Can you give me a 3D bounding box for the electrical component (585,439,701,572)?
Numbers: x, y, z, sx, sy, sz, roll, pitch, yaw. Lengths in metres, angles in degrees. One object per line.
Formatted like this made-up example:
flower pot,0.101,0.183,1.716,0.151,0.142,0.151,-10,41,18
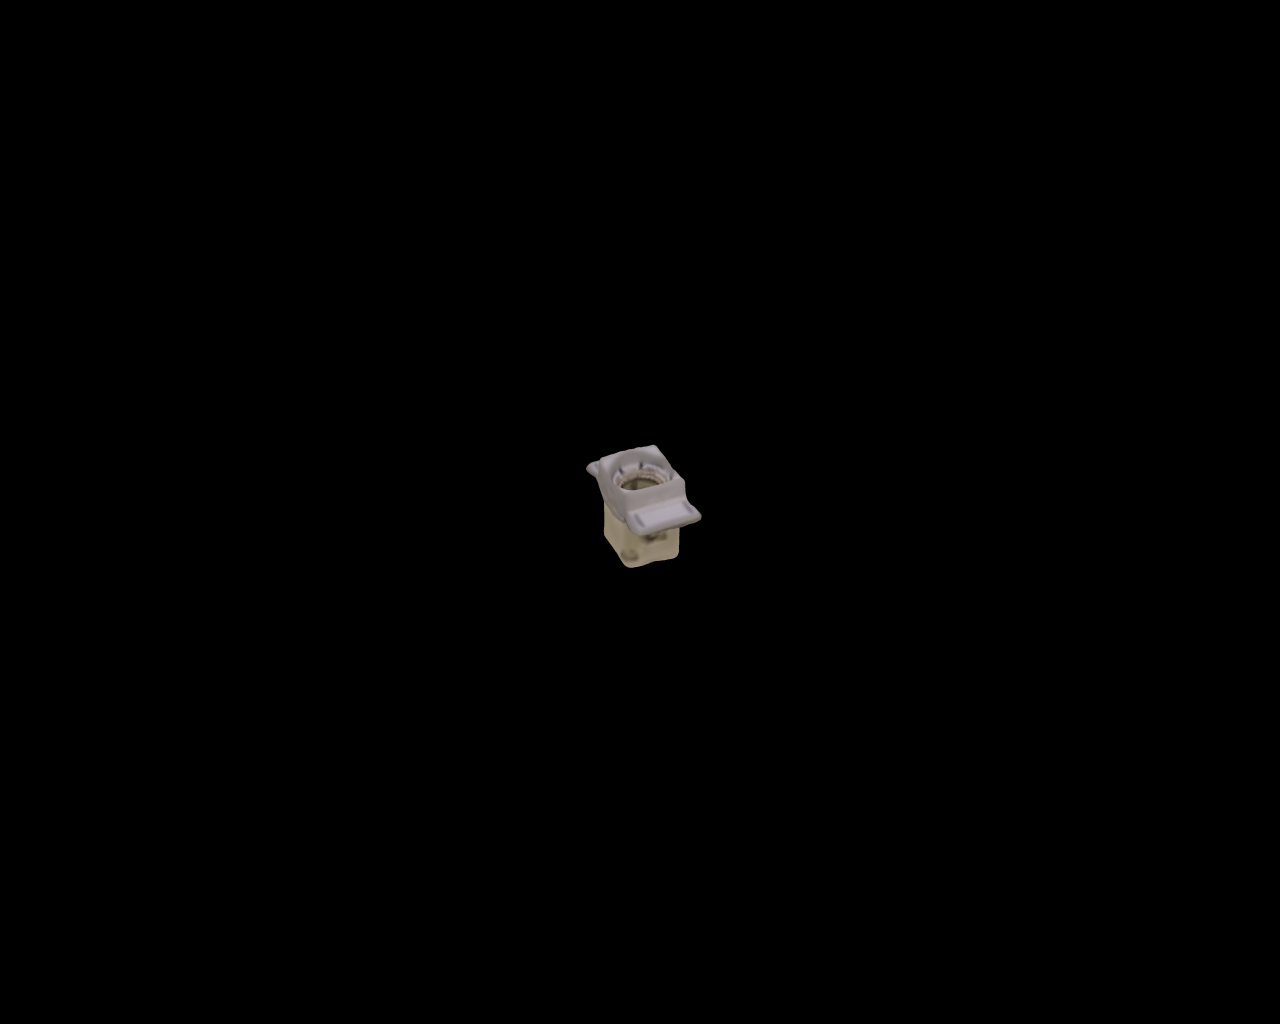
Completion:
electrical component,0.001,-0.003,0.650,0.042,0.063,0.081,-13,38,-18
